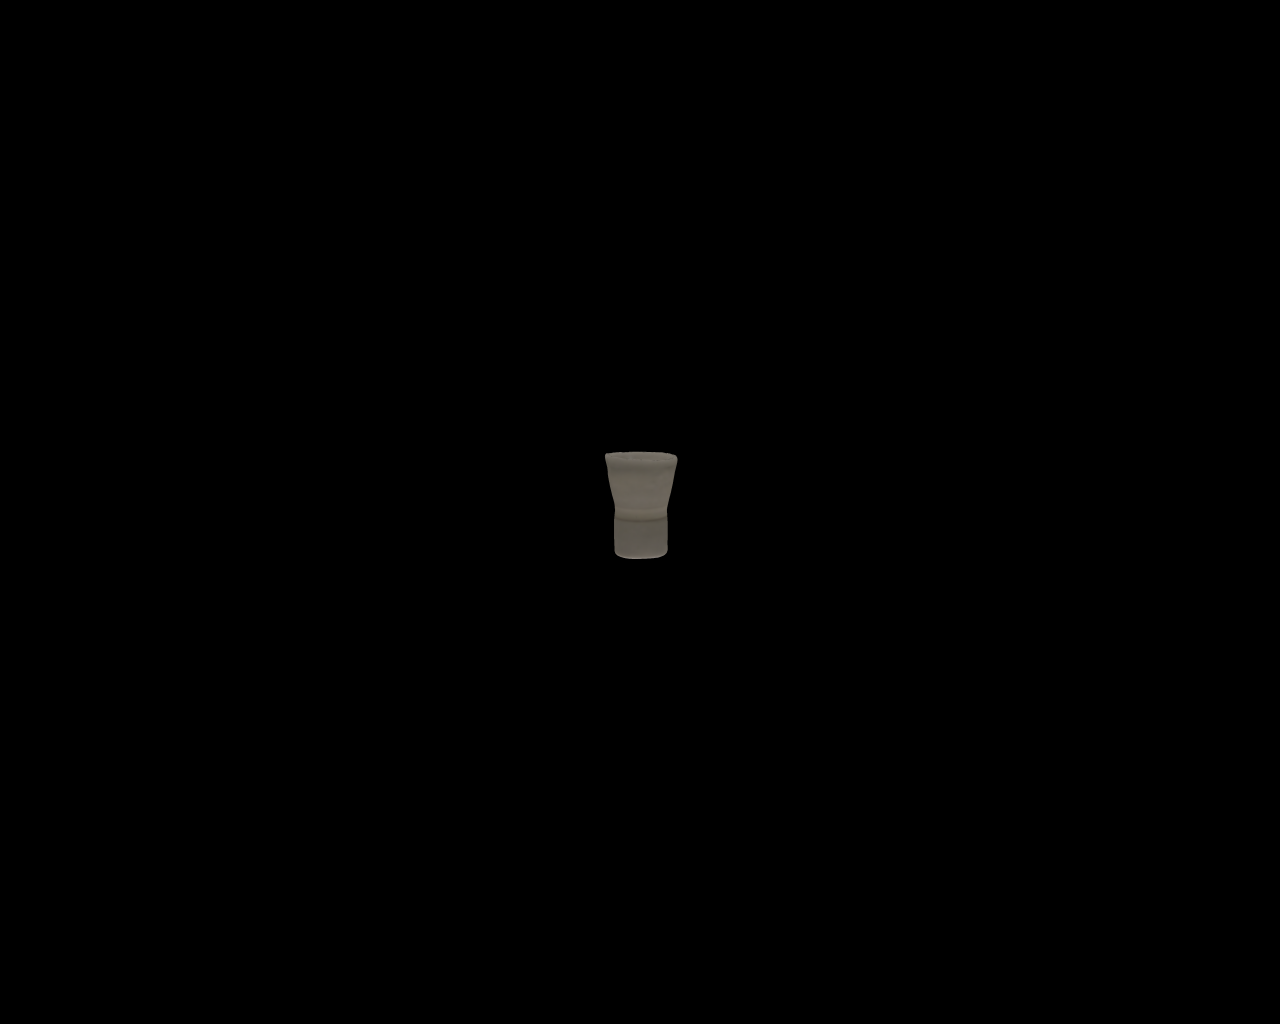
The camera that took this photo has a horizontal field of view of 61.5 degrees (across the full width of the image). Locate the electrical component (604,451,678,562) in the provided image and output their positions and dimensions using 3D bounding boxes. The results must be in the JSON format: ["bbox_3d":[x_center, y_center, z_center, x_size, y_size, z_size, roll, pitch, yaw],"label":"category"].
[{"bbox_3d":[0.001,-0.003,0.650,0.044,0.065,0.044,0,9,0],"label":"electrical component"}]
